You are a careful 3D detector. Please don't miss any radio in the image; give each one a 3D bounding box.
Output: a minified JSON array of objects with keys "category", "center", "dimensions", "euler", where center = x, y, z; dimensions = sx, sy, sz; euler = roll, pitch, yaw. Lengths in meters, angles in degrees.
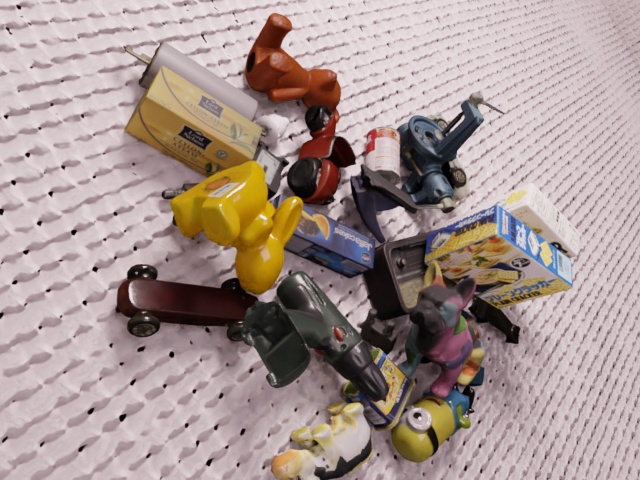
[{"category":"radio","center":[0.185,0.057,1.000],"dimensions":[0.229,0.073,0.131],"euler":[-12,80,-42]}]

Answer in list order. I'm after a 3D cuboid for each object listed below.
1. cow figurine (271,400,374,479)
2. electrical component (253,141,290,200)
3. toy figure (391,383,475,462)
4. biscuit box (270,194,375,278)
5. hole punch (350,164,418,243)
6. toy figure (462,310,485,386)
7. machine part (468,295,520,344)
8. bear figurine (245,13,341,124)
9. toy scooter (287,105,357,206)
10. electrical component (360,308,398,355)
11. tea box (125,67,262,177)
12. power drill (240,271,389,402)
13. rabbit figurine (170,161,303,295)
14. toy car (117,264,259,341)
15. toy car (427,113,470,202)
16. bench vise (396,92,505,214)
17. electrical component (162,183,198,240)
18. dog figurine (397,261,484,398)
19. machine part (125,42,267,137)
[{"category":"cow figurine","center":[0.006,0.307,0.764],"dimensions":[0.167,0.068,0.098],"euler":[-24,94,-40]},{"category":"electrical component","center":[-0.102,-0.095,0.859],"dimensions":[0.074,0.048,0.119],"euler":[32,55,-23]},{"category":"toy figure","center":[0.194,0.302,0.902],"dimensions":[0.180,0.082,0.089],"euler":[-12,78,-43]},{"category":"biscuit box","center":[-0.002,-0.003,0.890],"dimensions":[0.202,0.059,0.063],"euler":[25,58,-28]},{"category":"hole punch","center":[0.096,-0.067,0.953],"dimensions":[0.115,0.092,0.142],"euler":[36,18,-14]},{"category":"toy figure","center":[0.281,0.200,1.029],"dimensions":[0.064,0.058,0.154],"euler":[55,31,-62]},{"category":"machine part","center":[0.366,0.161,1.123],"dimensions":[0.139,0.039,0.084],"euler":[43,46,-14]},{"category":"bear figurine","center":[-0.027,-0.289,0.949],"dimensions":[0.196,0.132,0.120],"euler":[13,67,-27]},{"category":"toy scooter","center":[0.012,-0.133,0.947],"dimensions":[0.135,0.075,0.184],"euler":[36,60,-50]},{"category":"electrical component","center":[0.095,0.158,0.895],"dimensions":[0.063,0.093,0.021],"euler":[31,46,24]},{"category":"tea box","center":[-0.184,-0.162,0.791],"dimensions":[0.169,0.098,0.068],"euler":[29,55,-23]},{"category":"power drill","center":[-0.003,0.144,0.752],"dimensions":[0.232,0.086,0.207],"euler":[54,25,18]},{"category":"rabbit figurine","center":[-0.102,-0.011,0.745],"dimensions":[0.162,0.122,0.173],"euler":[-45,122,-44]},{"category":"toy car","center":[-0.172,0.089,0.723],"dimensions":[0.202,0.053,0.089],"euler":[12,46,-37]},{"category":"toy car","center":[0.264,-0.176,1.161],"dimensions":[0.056,0.073,0.201],"euler":[-8,76,-36]},{"category":"bench vise","center":[0.237,-0.177,1.045],"dimensions":[0.129,0.240,0.224],"euler":[13,48,-30]},{"category":"electrical component","center":[-0.173,-0.044,0.788],"dimensions":[0.102,0.045,0.078],"euler":[-13,51,-43]},{"category":"dog figurine","center":[0.213,0.139,0.893],"dimensions":[0.191,0.109,0.219],"euler":[-16,123,-40]},{"category":"machine part","center":[-0.185,-0.226,0.829],"dimensions":[0.243,0.079,0.079],"euler":[29,56,-26]}]
